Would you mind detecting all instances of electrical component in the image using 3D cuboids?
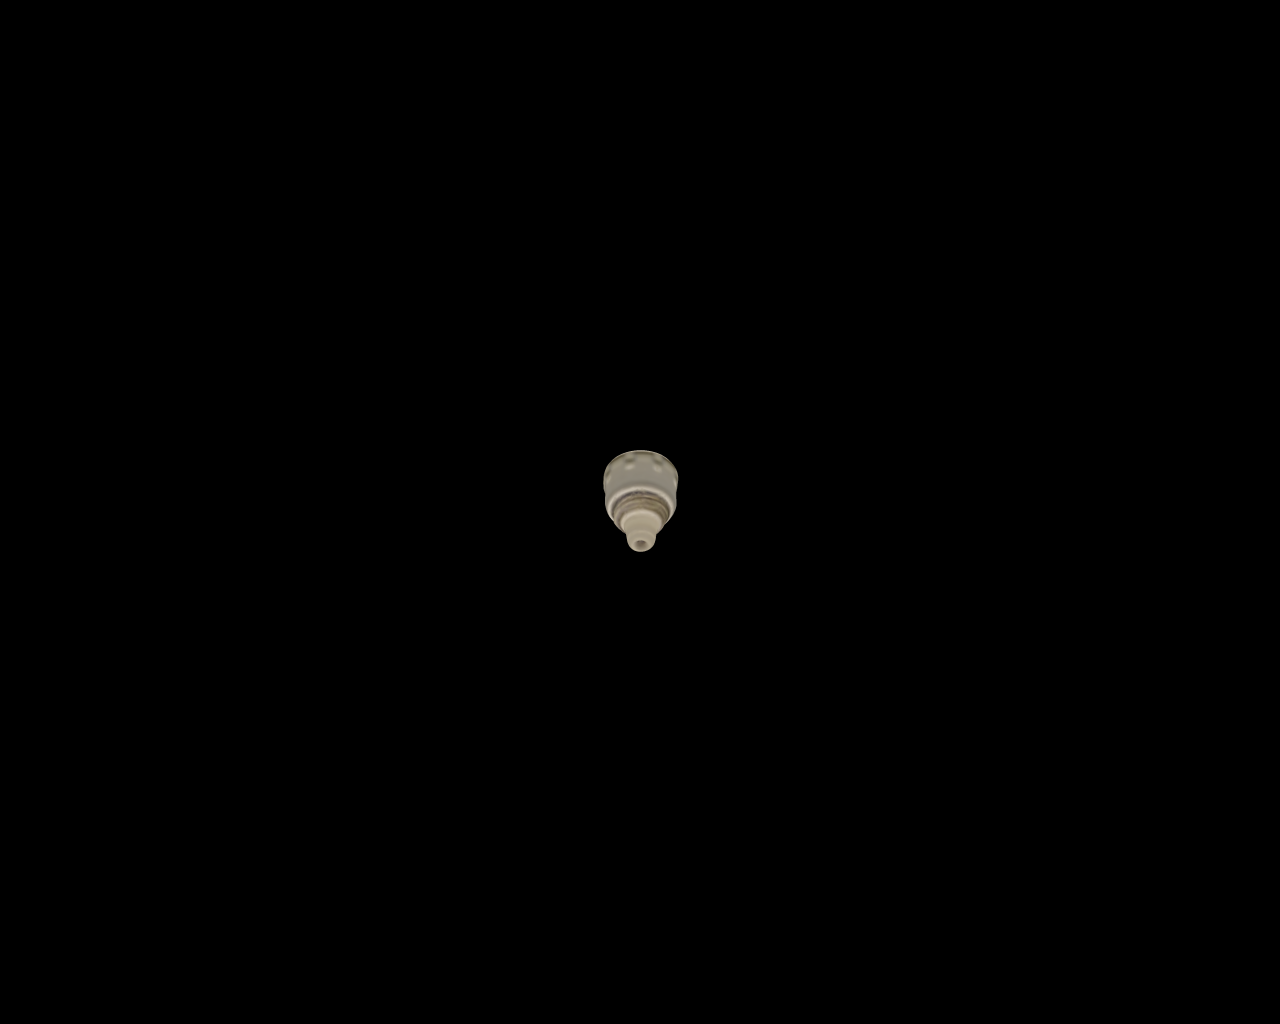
[{"bbox_3d":[0.001,-0.003,0.650,0.048,0.062,0.048,0,-42,0],"label":"electrical component"}]
